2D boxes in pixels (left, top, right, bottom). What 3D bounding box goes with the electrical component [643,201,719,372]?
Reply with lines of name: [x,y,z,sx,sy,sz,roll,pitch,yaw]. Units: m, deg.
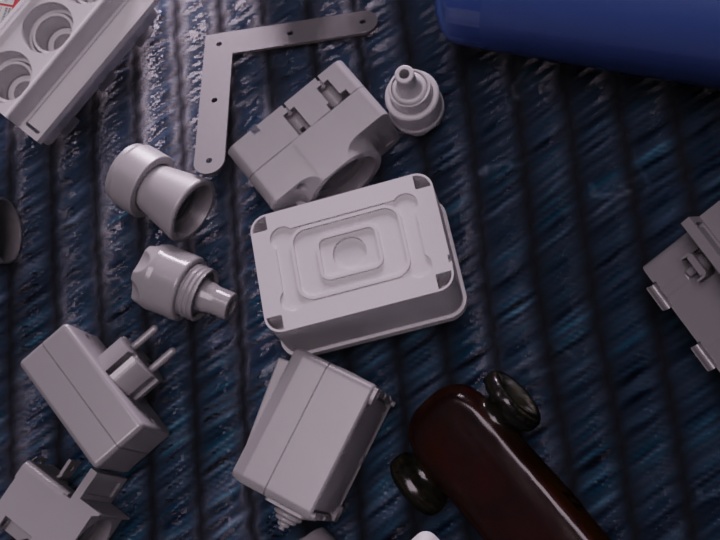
electrical component: [0.215,0.028,0.579,0.063,0.079,0.121,-43,69,29]

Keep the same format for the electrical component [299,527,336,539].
electrical component: [-0.013,0.177,0.603,0.044,0.044,0.065,-46,68,-3]

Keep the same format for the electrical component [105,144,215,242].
electrical component: [-0.127,-0.050,0.681,0.055,0.045,0.045,30,83,17]

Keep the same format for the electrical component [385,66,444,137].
electrical component: [0.032,-0.106,0.655,0.035,0.061,0.035,-3,75,11]

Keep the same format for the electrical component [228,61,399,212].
electrical component: [-0.025,-0.074,0.663,0.089,0.050,0.055,-39,72,0]

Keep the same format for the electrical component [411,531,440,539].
electrical component: [0.003,0.234,0.545,0.105,0.060,0.186,45,101,-2]

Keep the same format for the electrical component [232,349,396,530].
electrical component: [-0.031,0.100,0.614,0.061,0.061,0.096,25,82,17]

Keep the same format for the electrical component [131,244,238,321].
electrical component: [-0.106,0.012,0.662,0.062,0.043,0.043,21,81,14]

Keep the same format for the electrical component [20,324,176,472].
electrical component: [-0.146,0.066,0.654,0.076,0.047,0.083,-41,72,-1]

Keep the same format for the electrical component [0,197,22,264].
electrical component: [-0.267,-0.040,0.707,0.077,0.043,0.079,-5,75,10]

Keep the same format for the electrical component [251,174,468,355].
electrical component: [0.000,0.000,0.632,0.113,0.057,0.078,-15,66,7]

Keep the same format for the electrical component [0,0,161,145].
electrical component: [-0.193,-0.147,0.709,0.079,0.063,0.121,37,85,17]

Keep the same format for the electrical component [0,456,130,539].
electrical component: [-0.182,0.149,0.643,0.064,0.042,0.081,31,83,20]
